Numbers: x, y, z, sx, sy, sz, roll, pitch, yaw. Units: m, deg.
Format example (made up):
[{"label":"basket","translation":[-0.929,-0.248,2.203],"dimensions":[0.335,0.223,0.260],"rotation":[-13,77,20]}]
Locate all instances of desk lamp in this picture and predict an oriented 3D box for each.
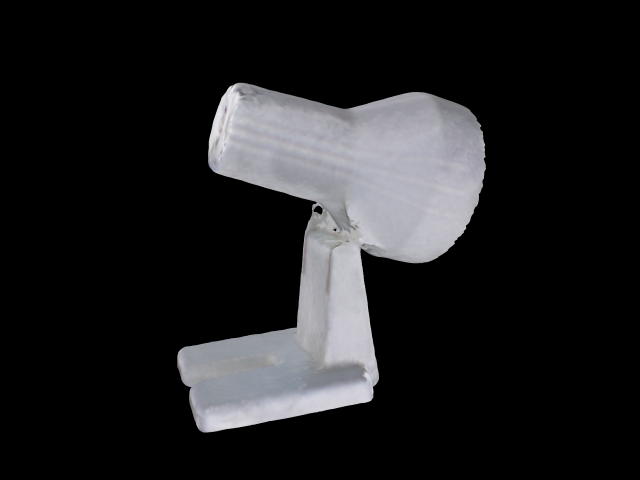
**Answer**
[{"label":"desk lamp","translation":[0.004,0.001,0.400],"dimensions":[0.204,0.214,0.117],"rotation":[-6,15,-22]}]
